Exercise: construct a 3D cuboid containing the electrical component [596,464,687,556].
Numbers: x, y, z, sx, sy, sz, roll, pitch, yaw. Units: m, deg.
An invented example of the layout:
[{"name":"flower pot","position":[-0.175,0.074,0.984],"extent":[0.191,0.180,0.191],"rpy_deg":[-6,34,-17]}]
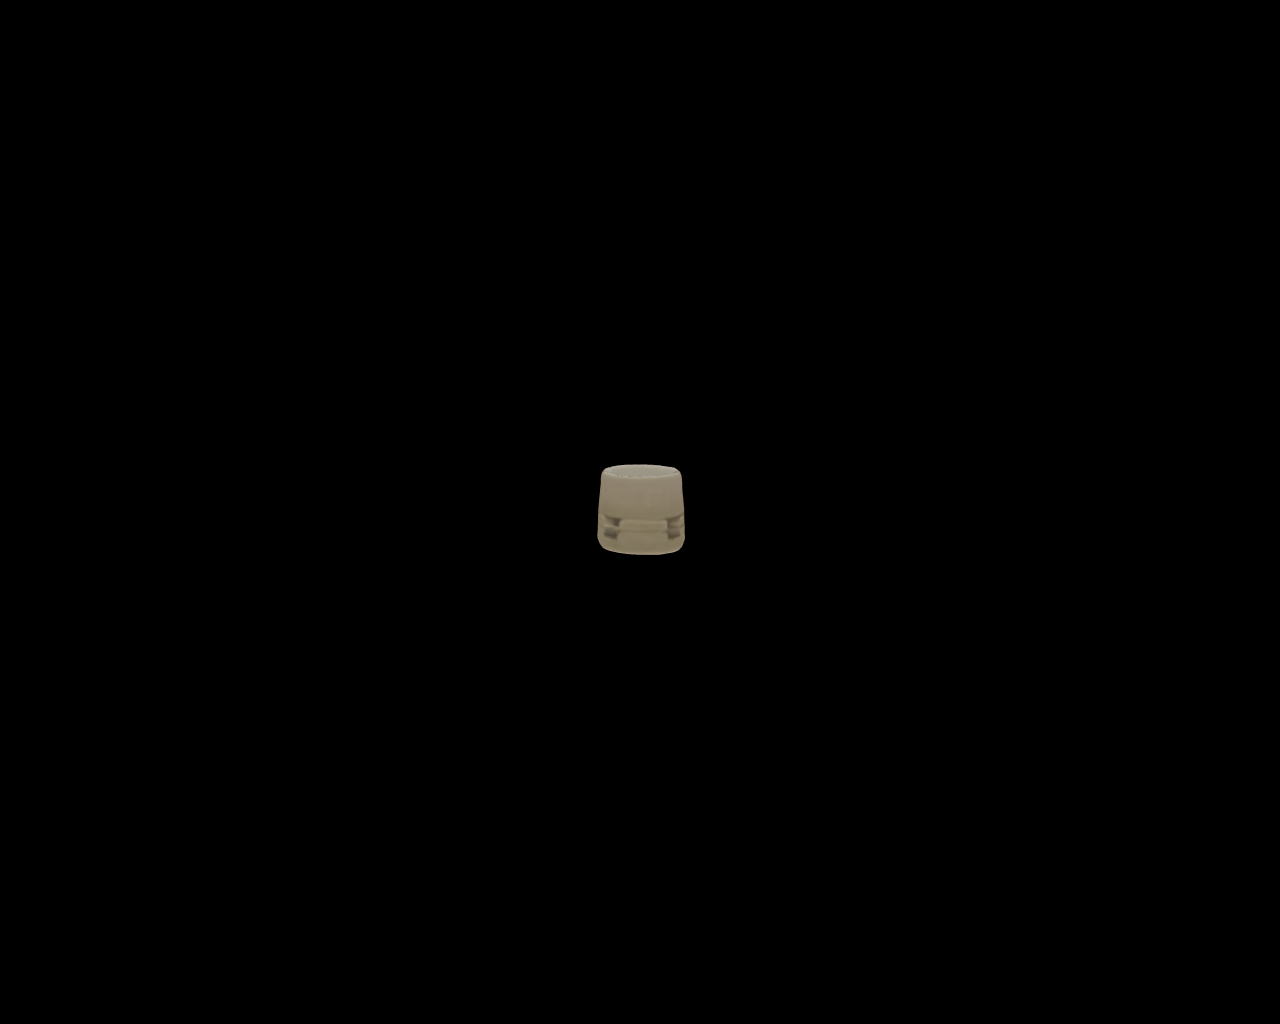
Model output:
[{"name":"electrical component","position":[0.001,-0.003,0.650],"extent":[0.055,0.047,0.055],"rpy_deg":[0,11,0]}]
